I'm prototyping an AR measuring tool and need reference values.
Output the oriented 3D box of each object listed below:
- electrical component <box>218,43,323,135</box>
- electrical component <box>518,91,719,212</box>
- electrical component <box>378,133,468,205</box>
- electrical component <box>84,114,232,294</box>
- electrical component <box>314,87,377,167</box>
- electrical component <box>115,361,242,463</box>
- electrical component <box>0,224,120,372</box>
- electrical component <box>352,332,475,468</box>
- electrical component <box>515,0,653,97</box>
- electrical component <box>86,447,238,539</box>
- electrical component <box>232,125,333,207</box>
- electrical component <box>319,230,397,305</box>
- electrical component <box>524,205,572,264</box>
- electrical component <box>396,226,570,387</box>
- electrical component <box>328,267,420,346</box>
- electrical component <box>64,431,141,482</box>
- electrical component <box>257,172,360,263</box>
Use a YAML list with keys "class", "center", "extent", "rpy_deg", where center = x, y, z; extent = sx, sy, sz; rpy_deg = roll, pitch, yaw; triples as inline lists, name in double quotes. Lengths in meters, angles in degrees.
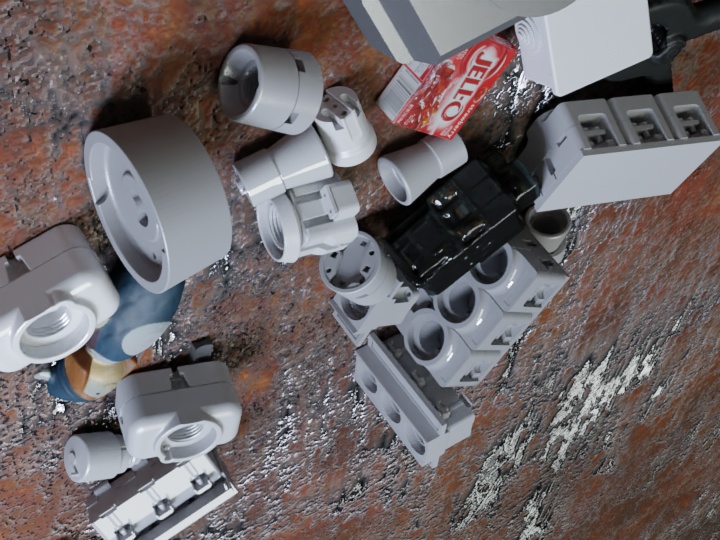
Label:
- class: "electrical component"
  center: [-0.059, -0.117, 0.693]
  extent: [0.047, 0.055, 0.055]
  rpy_deg: [3, 132, -41]
- class: "electrical component"
  center: [0.225, -0.108, 0.943]
  extent: [0.150, 0.061, 0.089]
  rpy_deg: [-9, 155, -24]
- class: "electrical component"
  center: [0.053, -0.086, 0.856]
  extent: [0.065, 0.044, 0.044]
  rpy_deg: [-32, 149, -15]
- class: "electrical component"
  center: [-0.122, -0.046, 0.679]
  extent: [0.060, 0.108, 0.108]
  rpy_deg: [-26, 147, -28]
- class: "electrical component"
  center: [-0.012, -0.103, 0.771]
  extent: [0.040, 0.040, 0.046]
  rpy_deg: [-32, 143, -6]
- class: "electrical component"
  center: [-0.150, 0.120, 0.896]
  extent: [0.095, 0.059, 0.053]
  rpy_deg: [-8, 139, -23]
- class: "electrical component"
  center: [-0.214, 0.022, 0.720]
  extent: [0.095, 0.059, 0.053]
  rpy_deg: [-31, 148, -9]
- class: "electrical component"
  center: [0.053, 0.121, 1.051]
  extent: [0.063, 0.121, 0.078]
  rpy_deg: [-25, 147, -23]
- class: "electrical component"
  center: [0.161, -0.188, 0.791]
  extent: [0.100, 0.048, 0.099]
  rpy_deg: [-25, 121, -16]
- class: "electrical component"
  center: [-0.183, 0.205, 0.982]
  extent: [0.121, 0.078, 0.063]
  rpy_deg: [-33, 119, -5]
- class: "electrical component"
  center: [-0.057, -0.073, 0.766]
  extent: [0.065, 0.044, 0.044]
  rpy_deg: [-27, 148, -7]
- class: "electrical component"
  center: [0.000, 0.000, 0.905]
  extent: [0.055, 0.055, 0.047]
  rpy_deg: [-40, 152, 6]
- class: "electrical component"
  center: [0.179, -0.032, 1.045]
  extent: [0.045, 0.045, 0.055]
  rpy_deg: [-26, 148, -17]
- class: "electrical component"
  center: [0.110, 0.029, 1.014]
  extent: [0.062, 0.089, 0.150]
  rpy_deg: [5, 130, -47]
- class: "electrical component"
  center: [0.015, 0.024, 0.964]
  extent: [0.064, 0.042, 0.081]
  rpy_deg: [-5, 138, -46]
- class: "electrical component"
  center: [-0.215, 0.157, 0.917]
  extent: [0.078, 0.040, 0.040]
  rpy_deg: [2, 132, -45]
- class: "electrical component"
  center: [-0.041, -0.038, 0.806]
  extent: [0.057, 0.058, 0.078]
  rpy_deg: [-16, 170, -24]
